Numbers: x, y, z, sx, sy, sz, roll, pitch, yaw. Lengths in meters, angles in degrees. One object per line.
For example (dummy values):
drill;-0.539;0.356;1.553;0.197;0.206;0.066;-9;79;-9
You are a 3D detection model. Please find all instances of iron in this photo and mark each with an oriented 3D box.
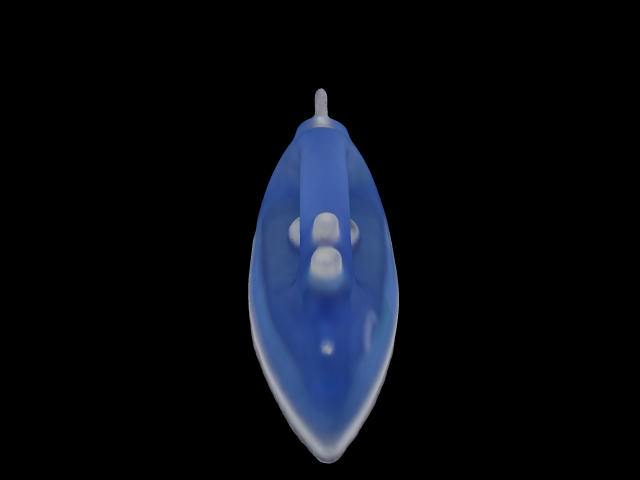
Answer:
iron;0.004;0.001;0.400;0.118;0.141;0.258;-1;34;-2
